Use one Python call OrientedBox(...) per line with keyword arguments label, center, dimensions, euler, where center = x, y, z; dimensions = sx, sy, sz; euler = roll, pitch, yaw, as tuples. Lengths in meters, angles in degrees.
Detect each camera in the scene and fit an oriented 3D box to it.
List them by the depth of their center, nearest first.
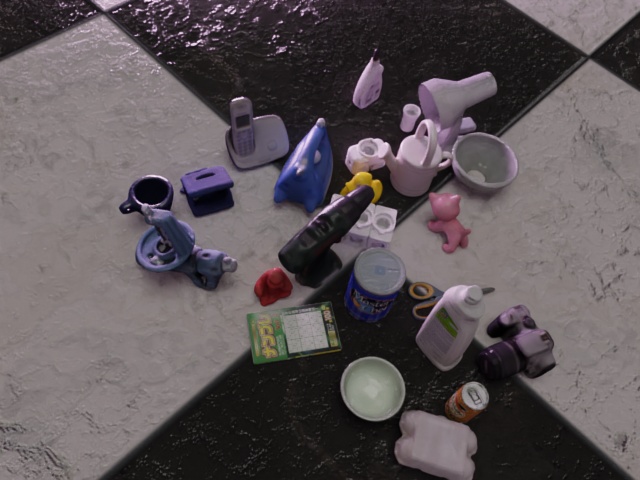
OrientedBox(label="camera", center=(0.385, 0.214, 1.153), dimensions=(0.137, 0.101, 0.143), euler=(-17, 63, -17))

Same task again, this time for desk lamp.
OrientedBox(label="desk lamp", center=(0.329, -0.311, 1.391), dimensions=(0.203, 0.213, 0.117), euler=(-16, 63, -16))

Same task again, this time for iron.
OrientedBox(label="iron", center=(-0.022, -0.197, 1.317), dimensions=(0.118, 0.141, 0.258), euler=(16, 59, 2))

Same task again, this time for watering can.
OrientedBox(label="watering can", center=(0.222, -0.192, 1.317), dimensions=(0.173, 0.194, 0.100), euler=(-20, 64, -18))

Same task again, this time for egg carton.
OrientedBox(label="egg carton", center=(0.213, 0.378, 1.051), dimensions=(0.150, 0.069, 0.107), euler=(16, 59, 2))

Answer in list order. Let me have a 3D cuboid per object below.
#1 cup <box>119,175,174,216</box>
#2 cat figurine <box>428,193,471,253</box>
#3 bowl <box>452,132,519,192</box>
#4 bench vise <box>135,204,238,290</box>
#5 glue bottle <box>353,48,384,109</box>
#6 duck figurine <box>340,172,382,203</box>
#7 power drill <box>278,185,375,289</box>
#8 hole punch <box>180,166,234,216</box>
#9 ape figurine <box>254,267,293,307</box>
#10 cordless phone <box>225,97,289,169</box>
OrientedBox(label="cup", center=(-0.366, -0.071, 1.222), dimensions=(0.118, 0.095, 0.091), euler=(-31, 68, -23))
OrientedBox(label="cat figurine", center=(0.294, -0.051, 1.288), dimensions=(0.067, 0.118, 0.127), euler=(-25, 66, -20))
OrientedBox(label="bowl", center=(0.393, -0.177, 1.402), dimensions=(0.167, 0.075, 0.167), euler=(4, 59, -6))
OrientedBox(label="bench vise", center=(-0.266, 0.002, 1.119), dimensions=(0.207, 0.220, 0.121), euler=(0, 59, -8))
OrientedBox(label="glue bottle", center=(0.130, -0.414, 1.449), dimensions=(0.078, 0.173, 0.037), euler=(-37, 70, -25))
OrientedBox(label="duck figurine", center=(0.099, -0.123, 1.323), dimensions=(0.105, 0.086, 0.077), euler=(-18, 63, -17))
OrientedBox(label="power drill", center=(0.011, 0.004, 1.163), dimensions=(0.230, 0.208, 0.075), euler=(-39, 71, -25))
OrientedBox(label="hole punch", center=(-0.252, -0.121, 1.270), dimensions=(0.109, 0.091, 0.101), euler=(-19, 64, -18))
OrientedBox(label="ape figurine", center=(-0.093, 0.087, 1.168), dimensions=(0.078, 0.092, 0.076), euler=(13, 59, 0))
OrientedBox(label="cordless phone", center=(-0.144, -0.258, 1.311), dimensions=(0.148, 0.185, 0.094), euler=(-23, 65, -19))
